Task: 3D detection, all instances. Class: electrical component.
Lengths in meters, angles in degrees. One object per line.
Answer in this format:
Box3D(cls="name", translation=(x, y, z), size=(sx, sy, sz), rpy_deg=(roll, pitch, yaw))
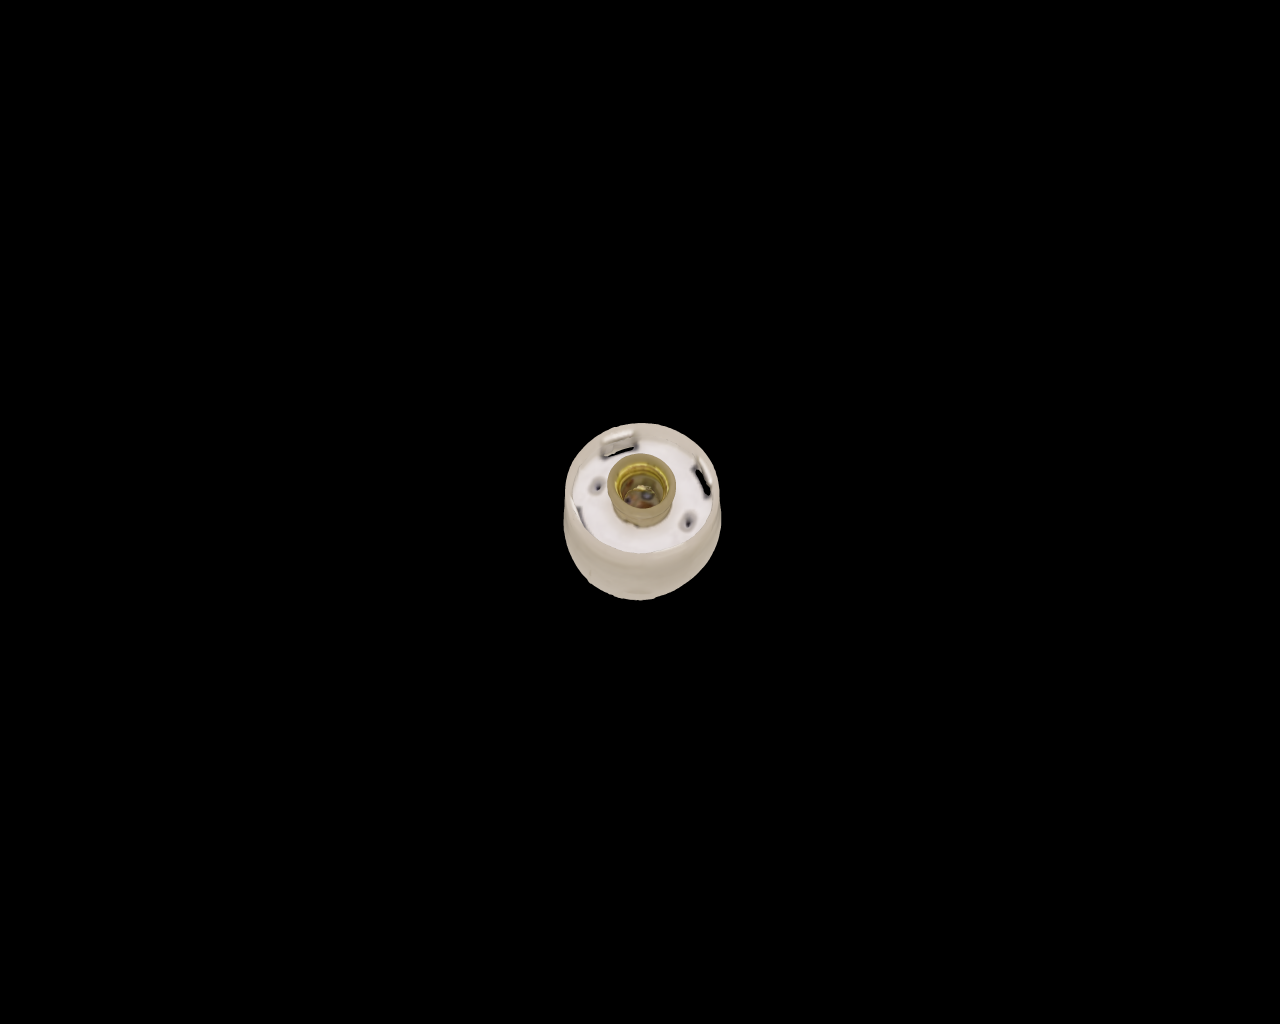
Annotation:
Box3D(cls="electrical component", translation=(0.001, -0.003, 0.650), size=(0.099, 0.099, 0.064), rpy_deg=(0, -27, 0))
